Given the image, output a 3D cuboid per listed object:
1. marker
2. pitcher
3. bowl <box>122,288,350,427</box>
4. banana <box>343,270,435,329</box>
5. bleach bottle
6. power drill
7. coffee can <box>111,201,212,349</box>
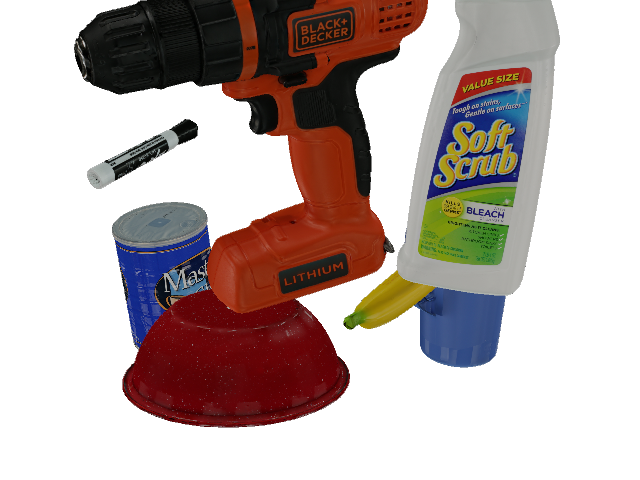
[{"bbox_3d":[-0.152,-0.077,0.931,0.020,0.020,0.120,0,26,44],"label":"marker"},{"bbox_3d":[0.187,0.047,1.448,0.149,0.243,0.145,4,21,5],"label":"pitcher"},{"bbox_3d":[-0.059,0.072,0.750,0.162,0.055,0.162,0,16,0],"label":"bowl"},{"bbox_3d":[0.104,0.028,1.015,0.197,0.037,0.069,-39,1,-4],"label":"banana"},{"bbox_3d":[0.117,-0.087,0.791,0.103,0.251,0.068,9,25,14],"label":"bleach bottle"},{"bbox_3d":[-0.030,-0.053,0.571,0.184,0.188,0.057,-15,39,-18],"label":"power drill"},{"bbox_3d":[-0.167,0.042,1.173,0.103,0.140,0.103,-5,25,2],"label":"coffee can"}]
